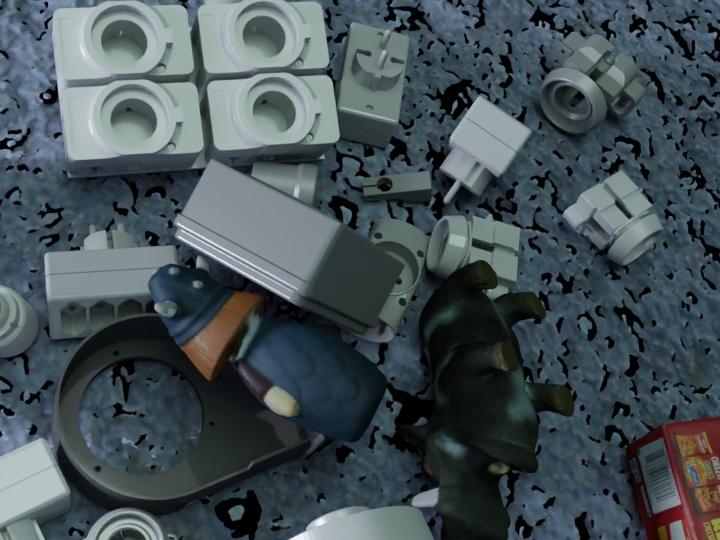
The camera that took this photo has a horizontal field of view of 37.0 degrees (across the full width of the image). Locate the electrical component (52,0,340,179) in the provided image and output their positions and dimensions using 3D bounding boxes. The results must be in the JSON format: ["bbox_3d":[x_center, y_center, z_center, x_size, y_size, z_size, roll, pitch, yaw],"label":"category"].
[{"bbox_3d":[-0.115,-0.129,0.757,0.186,0.060,0.105,-6,84,-17],"label":"electrical component"}]

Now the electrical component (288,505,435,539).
[{"bbox_3d":[-0.004,0.175,0.635,0.108,0.108,0.060,-10,62,-18],"label":"electrical component"}]

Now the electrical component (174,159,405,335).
[{"bbox_3d":[-0.043,-0.013,0.683,0.109,0.109,0.056,27,89,27],"label":"electrical component"}]

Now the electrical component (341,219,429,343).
[{"bbox_3d":[0.000,0.000,0.751,0.079,0.044,0.077,23,62,-2],"label":"electrical component"}]

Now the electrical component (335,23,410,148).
[{"bbox_3d":[0.011,-0.149,0.806,0.047,0.075,0.083,12,63,-9],"label":"electrical component"}]

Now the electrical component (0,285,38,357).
[{"bbox_3d":[-0.227,0.029,0.664,0.040,0.078,0.040,1,74,-2],"label":"electrical component"}]

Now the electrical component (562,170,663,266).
[{"bbox_3d":[0.196,-0.037,0.819,0.066,0.048,0.055,-29,68,-24],"label":"electrical component"}]

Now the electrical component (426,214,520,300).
[{"bbox_3d":[0.081,-0.012,0.777,0.055,0.048,0.066,16,62,-15],"label":"electrical component"}]

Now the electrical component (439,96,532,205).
[{"bbox_3d":[0.085,-0.081,0.804,0.047,0.066,0.076,35,91,3],"label":"electrical component"}]

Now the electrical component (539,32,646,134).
[{"bbox_3d":[0.180,-0.145,0.859,0.078,0.058,0.057,41,60,7],"label":"electrical component"}]

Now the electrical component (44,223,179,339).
[{"bbox_3d":[-0.164,-0.001,0.709,0.083,0.047,0.075,-4,54,-16],"label":"electrical component"}]

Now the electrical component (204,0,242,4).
[{"bbox_3d":[-0.100,-0.188,0.820,0.035,0.035,0.061,-1,68,-15],"label":"electrical component"}]

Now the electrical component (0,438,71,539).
[{"bbox_3d":[-0.207,0.153,0.625,0.083,0.047,0.075,-24,74,-23],"label":"electrical component"}]

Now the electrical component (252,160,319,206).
[{"bbox_3d":[-0.055,-0.058,0.768,0.046,0.040,0.040,9,64,-5],"label":"electrical component"}]

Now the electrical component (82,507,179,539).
[{"bbox_3d":[-0.137,0.167,0.631,0.066,0.055,0.048,-17,71,-21],"label":"electrical component"}]
